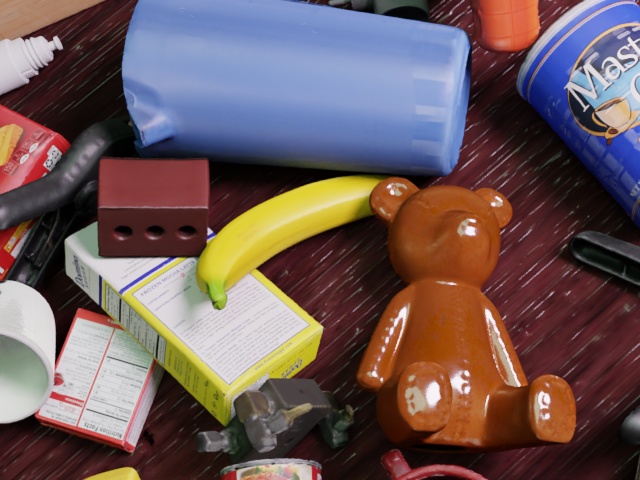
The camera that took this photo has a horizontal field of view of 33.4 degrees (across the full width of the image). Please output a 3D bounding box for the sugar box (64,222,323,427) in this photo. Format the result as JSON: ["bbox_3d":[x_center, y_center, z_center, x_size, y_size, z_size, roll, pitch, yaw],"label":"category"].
[{"bbox_3d":[-0.093,0.043,0.766,0.176,0.048,0.093,39,52,25],"label":"sugar box"}]

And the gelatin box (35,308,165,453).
[{"bbox_3d":[-0.156,0.102,0.779,0.073,0.030,0.089,14,71,15],"label":"gelatin box"}]

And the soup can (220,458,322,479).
[{"bbox_3d":[-0.029,0.199,0.693,0.068,0.068,0.102,-8,67,8],"label":"soup can"}]

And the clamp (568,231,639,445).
[{"bbox_3d":[0.272,0.045,0.703,0.210,0.036,0.164,-10,50,-2],"label":"clamp"}]

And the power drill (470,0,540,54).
[{"bbox_3d":[0.110,-0.245,0.767,0.057,0.184,0.187,-9,28,1],"label":"power drill"}]

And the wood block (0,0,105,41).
[{"bbox_3d":[-0.254,-0.239,0.905,0.206,0.091,0.090,-23,66,1],"label":"wood block"}]

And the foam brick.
[{"bbox_3d":[-0.118,-0.023,0.754,0.078,0.053,0.051,-1,47,-10],"label":"foam brick"}]

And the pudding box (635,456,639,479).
[{"bbox_3d":[0.256,0.160,0.668,0.113,0.039,0.090,12,70,14],"label":"pudding box"}]

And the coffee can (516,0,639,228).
[{"bbox_3d":[0.219,-0.089,0.741,0.103,0.103,0.140,-34,66,-4],"label":"coffee can"}]

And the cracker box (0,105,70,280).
[{"bbox_3d":[-0.319,-0.047,0.850,0.214,0.072,0.164,26,75,21],"label":"cracker box"}]

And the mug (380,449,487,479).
[{"bbox_3d":[0.073,0.185,0.670,0.093,0.081,0.117,-33,66,-4],"label":"mug"}]

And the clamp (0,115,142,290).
[{"bbox_3d":[-0.189,-0.038,0.796,0.039,0.120,0.171,32,69,8],"label":"clamp"}]

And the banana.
[{"bbox_3d":[-0.021,-0.005,0.764,0.070,0.037,0.197,31,48,34],"label":"banana"}]

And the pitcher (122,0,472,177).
[{"bbox_3d":[-0.012,-0.121,0.796,0.243,0.145,0.149,8,88,11],"label":"pitcher"}]

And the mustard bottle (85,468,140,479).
[{"bbox_3d":[-0.209,0.221,0.720,0.191,0.058,0.096,-16,41,5],"label":"mustard bottle"}]
